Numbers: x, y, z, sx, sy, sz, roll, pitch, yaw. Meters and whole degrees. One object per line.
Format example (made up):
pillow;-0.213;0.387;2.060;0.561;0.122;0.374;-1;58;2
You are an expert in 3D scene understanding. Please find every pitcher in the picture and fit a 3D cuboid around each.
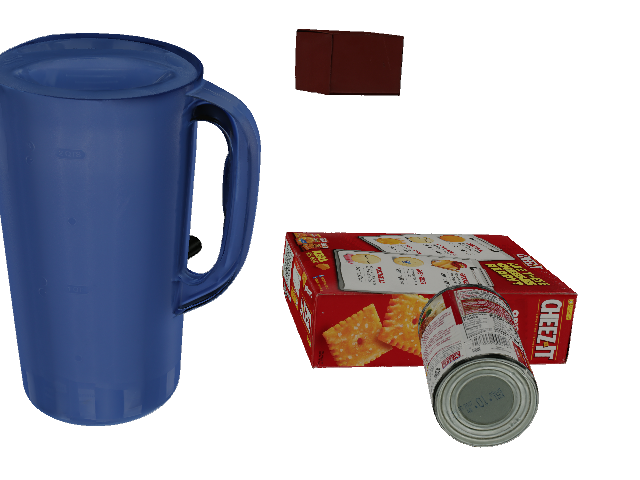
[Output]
pitcher;-0.134;-0.003;0.692;0.144;0.243;0.149;-13;31;-30

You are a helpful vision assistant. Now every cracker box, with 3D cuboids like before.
cracker box;0.084;0.048;0.909;0.213;0.072;0.164;1;17;-11

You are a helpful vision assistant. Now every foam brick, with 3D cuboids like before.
foam brick;0.024;-0.150;0.899;0.078;0.051;0.053;-5;16;-35

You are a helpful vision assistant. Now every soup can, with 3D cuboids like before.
soup can;0.102;0.080;0.703;0.068;0.068;0.102;0;23;0

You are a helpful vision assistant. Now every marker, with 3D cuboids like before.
marker;-0.147;0.026;0.983;0.020;0.020;0.120;0;24;31
